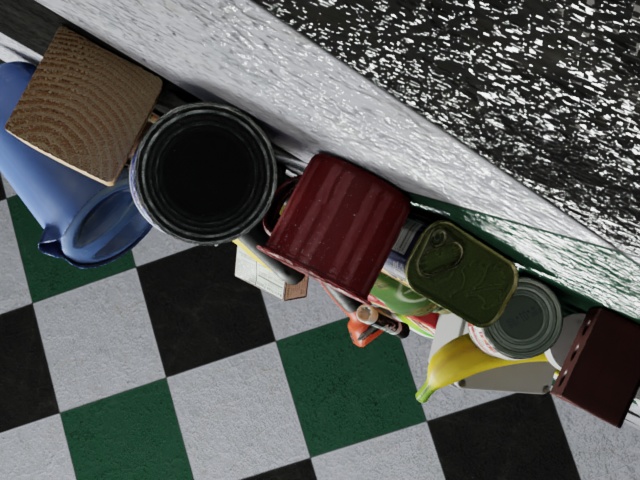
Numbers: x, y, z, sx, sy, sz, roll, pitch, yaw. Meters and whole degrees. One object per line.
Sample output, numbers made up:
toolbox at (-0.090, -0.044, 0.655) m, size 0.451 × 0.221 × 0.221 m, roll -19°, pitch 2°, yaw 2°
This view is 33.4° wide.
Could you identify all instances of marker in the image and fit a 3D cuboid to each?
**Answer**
marker at (0.070, 0.088, 1.141) m, size 0.020 × 0.020 × 0.121 m, roll 26°, pitch 178°, yaw 28°

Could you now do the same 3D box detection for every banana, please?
banana at (0.182, 0.102, 0.971) m, size 0.197 × 0.037 × 0.069 m, roll -10°, pitch 145°, yaw -4°

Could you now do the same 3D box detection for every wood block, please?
wood block at (-0.193, -0.103, 0.891) m, size 0.090 × 0.091 × 0.206 m, roll 28°, pitch 177°, yaw -10°

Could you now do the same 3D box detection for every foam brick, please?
foam brick at (0.220, 0.098, 0.828) m, size 0.051 × 0.078 × 0.053 m, roll 25°, pitch 177°, yaw 4°

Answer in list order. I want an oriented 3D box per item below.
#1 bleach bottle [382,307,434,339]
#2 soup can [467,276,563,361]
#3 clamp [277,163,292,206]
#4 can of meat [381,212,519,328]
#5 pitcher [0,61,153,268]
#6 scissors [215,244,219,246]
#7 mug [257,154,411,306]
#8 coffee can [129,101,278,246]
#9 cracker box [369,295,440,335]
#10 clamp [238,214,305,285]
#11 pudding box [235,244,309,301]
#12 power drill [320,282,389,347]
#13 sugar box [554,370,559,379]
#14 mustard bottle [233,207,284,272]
bleach bottle at (0.159, 0.087, 1.308) m, size 0.102 × 0.068 × 0.251 m, roll 34°, pitch 173°, yaw -11°
soup can at (0.161, 0.066, 0.889) m, size 0.068 × 0.068 × 0.102 m, roll 27°, pitch 176°, yaw 5°
clamp at (-0.055, -0.058, 0.966) m, size 0.171 × 0.039 × 0.120 m, roll 31°, pitch -173°, yaw -15°
can of meat at (0.087, 0.017, 0.822) m, size 0.102 × 0.057 × 0.084 m, roll 30°, pitch 179°, yaw -31°
pitcher at (-0.287, -0.097, 1.207) m, size 0.243 × 0.145 × 0.149 m, roll 45°, pitch -163°, yaw 24°
scissors at (-0.105, -0.043, 1.176) m, size 0.096 × 0.016 × 0.201 m, roll 14°, pitch 149°, yaw 24°
mug at (0.006, -0.013, 0.775) m, size 0.117 × 0.081 × 0.093 m, roll 24°, pitch 175°, yaw 44°
coffee can at (-0.093, -0.049, 0.819) m, size 0.102 × 0.103 × 0.140 m, roll 28°, pitch 177°, yaw -11°
cracker box at (0.099, 0.051, 1.119) m, size 0.213 × 0.072 × 0.164 m, roll 29°, pitch 177°, yaw -35°
clamp at (-0.075, -0.027, 0.973) m, size 0.210 × 0.036 × 0.164 m, roll 34°, pitch -170°, yaw 14°
pudding box at (-0.049, 0.000, 1.168) m, size 0.039 × 0.113 × 0.090 m, roll -12°, pitch -155°, yaw -41°
power drill at (0.013, 0.052, 1.419) m, size 0.187 × 0.057 × 0.184 m, roll 51°, pitch 176°, yaw -2°
sugar box at (0.291, 0.146, 1.306) m, size 0.176 × 0.048 × 0.093 m, roll 32°, pitch 176°, yaw -12°
mustard bottle at (-0.088, -0.045, 1.059) m, size 0.191 × 0.058 × 0.096 m, roll 36°, pitch 143°, yaw -15°
